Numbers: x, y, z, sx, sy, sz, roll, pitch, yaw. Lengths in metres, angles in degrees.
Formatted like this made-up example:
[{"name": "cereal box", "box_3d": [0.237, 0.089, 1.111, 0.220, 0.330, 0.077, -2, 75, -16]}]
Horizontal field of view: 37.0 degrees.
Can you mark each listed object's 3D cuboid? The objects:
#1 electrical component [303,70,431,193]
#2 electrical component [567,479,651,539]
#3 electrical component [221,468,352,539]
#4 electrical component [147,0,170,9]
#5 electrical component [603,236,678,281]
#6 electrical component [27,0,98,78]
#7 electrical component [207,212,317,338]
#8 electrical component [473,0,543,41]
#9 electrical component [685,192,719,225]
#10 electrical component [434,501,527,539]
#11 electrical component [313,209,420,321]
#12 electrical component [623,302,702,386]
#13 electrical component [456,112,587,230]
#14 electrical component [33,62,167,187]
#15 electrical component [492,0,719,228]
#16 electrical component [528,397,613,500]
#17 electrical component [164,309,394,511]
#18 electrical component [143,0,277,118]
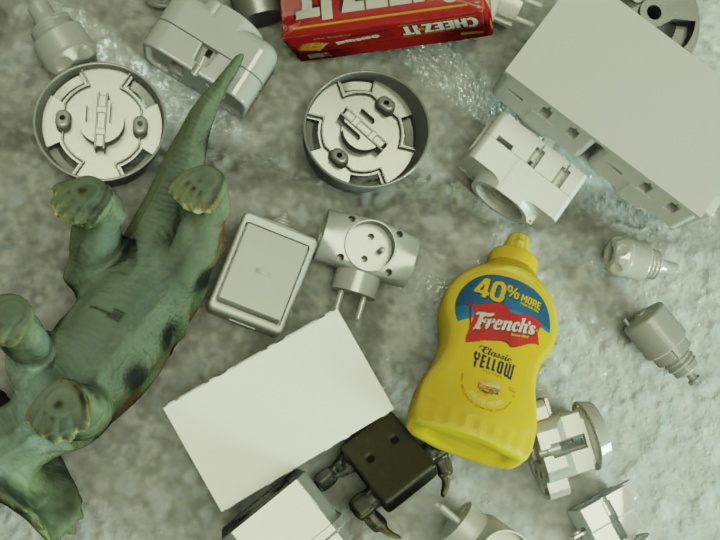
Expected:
[{"name": "electrical component", "box_3d": [0.002, -0.110, 0.866, 0.099, 0.064, 0.099, 1, 83, -9]}, {"name": "electrical component", "box_3d": [0.205, 0.210, 0.871, 0.066, 0.048, 0.055, -26, 81, -11]}, {"name": "electrical component", "box_3d": [-0.055, 0.194, 0.797, 0.078, 0.113, 0.057, -38, 87, -11]}, {"name": "electrical component", "box_3d": [-0.152, -0.244, 0.862, 0.055, 0.055, 0.047, -19, 83, -11]}, {"name": "electrical component", "box_3d": [0.239, -0.007, 0.907, 0.061, 0.035, 0.035, 13, 82, -11]}, {"name": "electrical component", "box_3d": [-0.238, -0.183, 0.847, 0.043, 0.043, 0.062, -32, 88, -11]}, {"name": "electrical component", "box_3d": [-0.075, -0.002, 0.842, 0.062, 0.061, 0.096, 22, 81, -6]}, {"name": "electrical component", "box_3d": [0.116, -0.228, 0.906, 0.077, 0.047, 0.065, 22, 81, -5]}, {"name": "electrical component", "box_3d": [0.271, -0.093, 0.915, 0.083, 0.047, 0.075, 30, 79, -4]}, {"name": "electrical component", "box_3d": [0.090, 0.207, 0.836, 0.079, 0.077, 0.043, 41, 79, -2]}, {"name": "electrical component", "box_3d": [0.000, 0.000, 0.863, 0.077, 0.044, 0.079, 17, 81, -7]}, {"name": "electrical component", "box_3d": [0.256, 0.063, 0.899, 0.040, 0.040, 0.078, -40, 91, -11]}, {"name": "electrical component", "box_3d": [0.130, -0.077, 0.889, 0.089, 0.050, 0.055, 37, 79, -3]}, {"name": "electrical component", "box_3d": [-0.200, -0.111, 0.833, 0.099, 0.064, 0.099, 1, 83, -9]}, {"name": "electrical component", "box_3d": [0.212, -0.131, 0.856, 0.186, 0.060, 0.105, 37, 78, 0]}, {"name": "electrical component", "box_3d": [0.167, 0.138, 0.867, 0.057, 0.058, 0.078, -16, 86, -8]}, {"name": "electrical component", "box_3d": [-0.064, 0.107, 0.831, 0.150, 0.062, 0.089, -29, 89, -11]}, {"name": "electrical component", "box_3d": [-0.117, -0.174, 0.859, 0.095, 0.054, 0.059, 31, 80, -4]}]
